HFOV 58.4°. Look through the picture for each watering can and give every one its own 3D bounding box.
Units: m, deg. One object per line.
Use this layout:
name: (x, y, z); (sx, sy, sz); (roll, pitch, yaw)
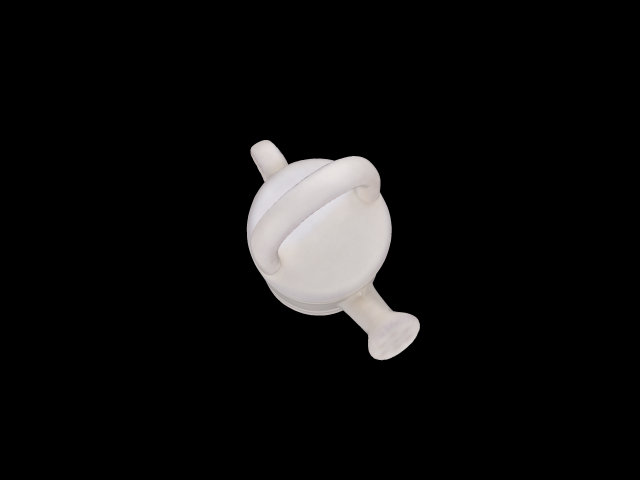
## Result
watering can: (0.005, 0.000, 0.400); (0.172, 0.194, 0.101); (33, 80, 7)
